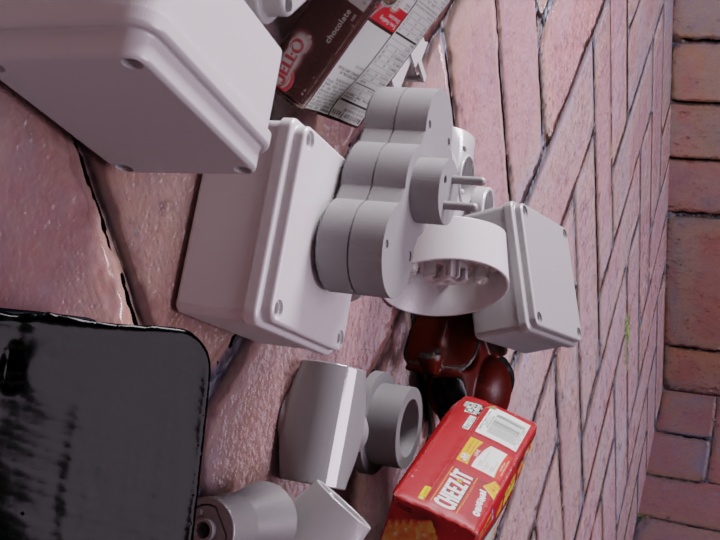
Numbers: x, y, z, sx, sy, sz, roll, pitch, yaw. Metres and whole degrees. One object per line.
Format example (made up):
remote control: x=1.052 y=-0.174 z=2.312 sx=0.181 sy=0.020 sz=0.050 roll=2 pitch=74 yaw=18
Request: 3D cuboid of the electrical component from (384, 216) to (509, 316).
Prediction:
electrical component: x=0.066 y=-0.004 z=0.831 sx=0.099 sy=0.099 sz=0.064 roll=36 pitch=55 yaw=-66

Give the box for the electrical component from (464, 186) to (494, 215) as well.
electrical component: x=0.091 y=-0.055 z=0.948 sx=0.040 sy=0.046 sz=0.040 roll=6 pitch=90 yaw=-69

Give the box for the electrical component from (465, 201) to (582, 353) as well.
electrical component: x=0.137 y=0.009 z=0.907 sx=0.109 sy=0.056 sz=0.108 roll=20 pitch=61 yaw=-56

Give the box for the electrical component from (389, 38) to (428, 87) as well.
electrical component: x=0.013 y=-0.147 z=0.728 sx=0.081 sy=0.042 sz=0.063 roll=63 pitch=42 yaw=-53

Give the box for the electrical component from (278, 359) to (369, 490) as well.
electrical component: x=-0.018 y=0.104 z=0.709 sx=0.079 sy=0.044 sz=0.077 roll=37 pitch=61 yaw=-66

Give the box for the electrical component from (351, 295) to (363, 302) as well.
electrical component: x=0.000 y=0.000 z=0.738 sx=0.046 sy=0.040 sz=0.040 roll=-26 pitch=119 yaw=-59

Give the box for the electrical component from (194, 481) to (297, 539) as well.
electrical component: x=-0.069 y=0.141 z=0.595 sx=0.065 sy=0.044 sz=0.044 roll=16 pitch=80 yaw=-64

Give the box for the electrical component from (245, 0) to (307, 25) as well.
electrical component: x=-0.047 y=-0.178 z=0.539 sx=0.113 sy=0.057 sz=0.078 roll=-58 pitch=147 yaw=-49

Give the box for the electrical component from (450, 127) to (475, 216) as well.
electrical component: x=0.062 y=-0.081 z=0.866 sx=0.079 sy=0.044 sz=0.077 roll=48 pitch=52 yaw=-63

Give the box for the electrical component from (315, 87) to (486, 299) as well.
electrical component: x=0.032 y=-0.044 z=0.596 sx=0.052 sy=0.074 sz=0.138 roll=70 pitch=33 yaw=-49

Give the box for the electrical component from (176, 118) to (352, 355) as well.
electrical component: x=-0.044 y=-0.016 z=0.593 sx=0.109 sy=0.056 sz=0.108 roll=34 pitch=64 yaw=-66

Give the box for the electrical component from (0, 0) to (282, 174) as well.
electrical component: x=-0.087 y=-0.085 z=0.432 sx=0.113 sy=0.078 sz=0.057 roll=45 pitch=51 yaw=-64

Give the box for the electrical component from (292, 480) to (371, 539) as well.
electrical component: x=-0.038 y=0.167 z=0.657 sx=0.077 sy=0.044 sz=0.079 roll=-48 pitch=-168 yaw=-6
